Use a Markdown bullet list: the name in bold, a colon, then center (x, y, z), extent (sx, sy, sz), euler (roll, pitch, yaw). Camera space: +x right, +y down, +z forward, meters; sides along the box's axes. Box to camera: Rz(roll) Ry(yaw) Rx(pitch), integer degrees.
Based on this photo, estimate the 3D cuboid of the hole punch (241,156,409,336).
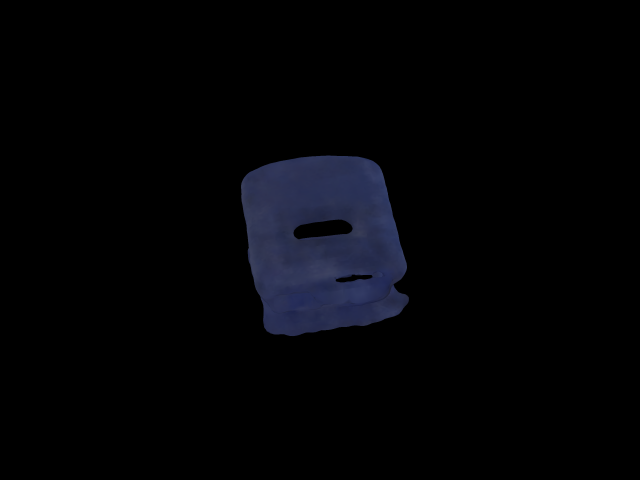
- **hole punch**: center (0.004, 0.001, 0.400), extent (0.109, 0.091, 0.101), euler (-8, 39, -10)
